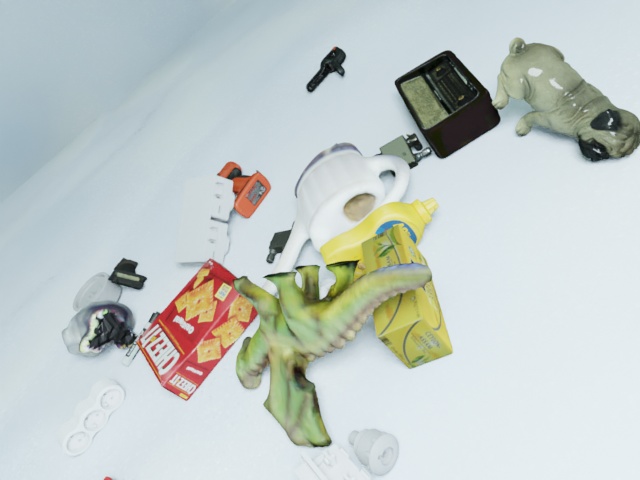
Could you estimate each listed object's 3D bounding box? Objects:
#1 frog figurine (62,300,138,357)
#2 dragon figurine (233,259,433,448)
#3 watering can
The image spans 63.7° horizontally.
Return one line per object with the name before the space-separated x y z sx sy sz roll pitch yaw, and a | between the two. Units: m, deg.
frog figurine | -0.476 0.188 1.095 0.139 0.122 0.158 -27 12 -40
dragon figurine | -0.009 0.153 0.696 0.408 0.122 0.243 -6 86 52
watering can | 0.003 -0.047 0.924 0.346 0.102 0.229 -37 35 11
